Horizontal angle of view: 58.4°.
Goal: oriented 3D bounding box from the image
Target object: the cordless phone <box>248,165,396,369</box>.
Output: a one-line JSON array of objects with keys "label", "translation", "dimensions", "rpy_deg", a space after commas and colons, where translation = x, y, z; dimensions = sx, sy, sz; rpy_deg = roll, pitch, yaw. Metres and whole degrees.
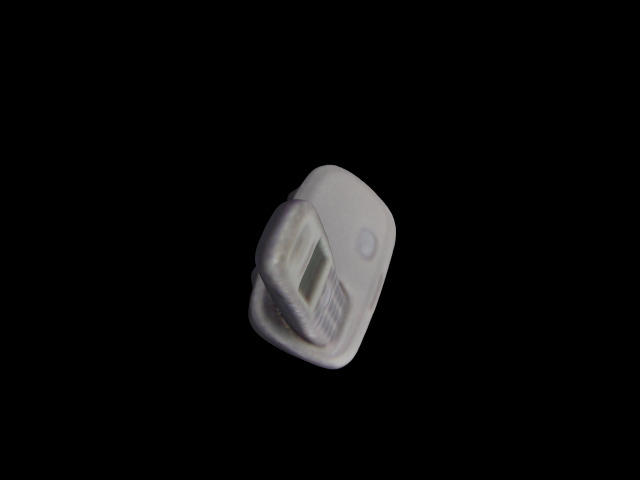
[{"label": "cordless phone", "translation": [0.004, 0.001, 0.400], "dimensions": [0.094, 0.185, 0.148], "rpy_deg": [17, 68, 7]}]
